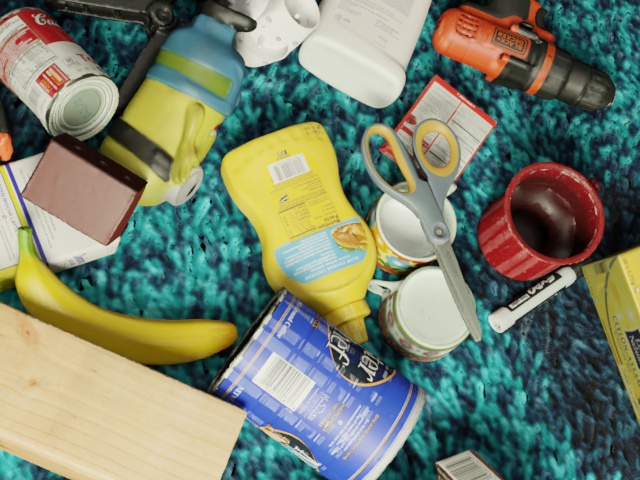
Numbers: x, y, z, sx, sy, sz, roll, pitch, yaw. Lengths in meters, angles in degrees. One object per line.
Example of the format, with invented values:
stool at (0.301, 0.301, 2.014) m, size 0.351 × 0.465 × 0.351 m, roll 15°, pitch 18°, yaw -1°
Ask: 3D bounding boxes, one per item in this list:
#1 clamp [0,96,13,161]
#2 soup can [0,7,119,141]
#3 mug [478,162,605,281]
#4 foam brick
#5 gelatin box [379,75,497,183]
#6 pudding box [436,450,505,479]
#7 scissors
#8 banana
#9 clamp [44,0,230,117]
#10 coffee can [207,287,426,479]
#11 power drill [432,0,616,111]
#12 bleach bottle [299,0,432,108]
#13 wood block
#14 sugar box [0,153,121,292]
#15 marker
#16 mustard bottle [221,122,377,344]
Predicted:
clamp at (-0.338, -0.123, 0.856) m, size 0.210 × 0.036 × 0.164 m, roll 40°, pitch 70°, yaw 13°
soup can at (-0.219, -0.134, 0.867) m, size 0.068 × 0.068 × 0.102 m, roll -34°, pitch 61°, yaw -21°
mug at (0.200, -0.018, 0.950) m, size 0.117 × 0.082 × 0.093 m, roll -36°, pitch 85°, yaw -21°
foam brick at (-0.179, -0.039, 0.819) m, size 0.078 × 0.053 × 0.051 m, roll 31°, pitch 98°, yaw -6°
gelatin box at (0.108, -0.095, 0.979) m, size 0.073 × 0.030 × 0.089 m, roll 37°, pitch 68°, yaw -2°
pudding box at (0.135, 0.230, 0.824) m, size 0.039 × 0.114 × 0.090 m, roll -18°, pitch 122°, yaw -20°
scissors at (0.110, -0.021, 0.904) m, size 0.096 × 0.016 × 0.202 m, roll -32°, pitch 83°, yaw -21°
banana at (-0.160, 0.062, 0.839) m, size 0.197 × 0.037 × 0.070 m, roll 28°, pitch 100°, yaw -24°
clamp at (-0.142, -0.180, 0.937) m, size 0.171 × 0.039 × 0.120 m, roll -20°, pitch 92°, yaw -22°
coffee can at (-0.003, 0.119, 0.841) m, size 0.140 × 0.103 × 0.102 m, roll 37°, pitch 68°, yaw -3°
power drill at (0.215, -0.228, 1.032) m, size 0.184 × 0.057 × 0.187 m, roll 21°, pitch 69°, yaw -7°
bleach bottle at (0.072, -0.251, 1.002) m, size 0.102 × 0.068 × 0.250 m, roll 28°, pitch 66°, yaw -6°
wood block at (-0.171, 0.134, 0.802) m, size 0.206 × 0.091 × 0.090 m, roll 25°, pitch 69°, yaw -6°
sugar box at (-0.258, -0.007, 0.849) m, size 0.176 × 0.048 × 0.093 m, roll -19°, pitch 79°, yaw -23°
marker at (0.203, 0.046, 0.964) m, size 0.121 × 0.020 × 0.020 m, roll -30°, pitch 83°, yaw -21°
mustard bottle at (-0.006, 0.001, 0.903) m, size 0.096 × 0.058 × 0.192 m, roll -21°, pitch 79°, yaw -16°
